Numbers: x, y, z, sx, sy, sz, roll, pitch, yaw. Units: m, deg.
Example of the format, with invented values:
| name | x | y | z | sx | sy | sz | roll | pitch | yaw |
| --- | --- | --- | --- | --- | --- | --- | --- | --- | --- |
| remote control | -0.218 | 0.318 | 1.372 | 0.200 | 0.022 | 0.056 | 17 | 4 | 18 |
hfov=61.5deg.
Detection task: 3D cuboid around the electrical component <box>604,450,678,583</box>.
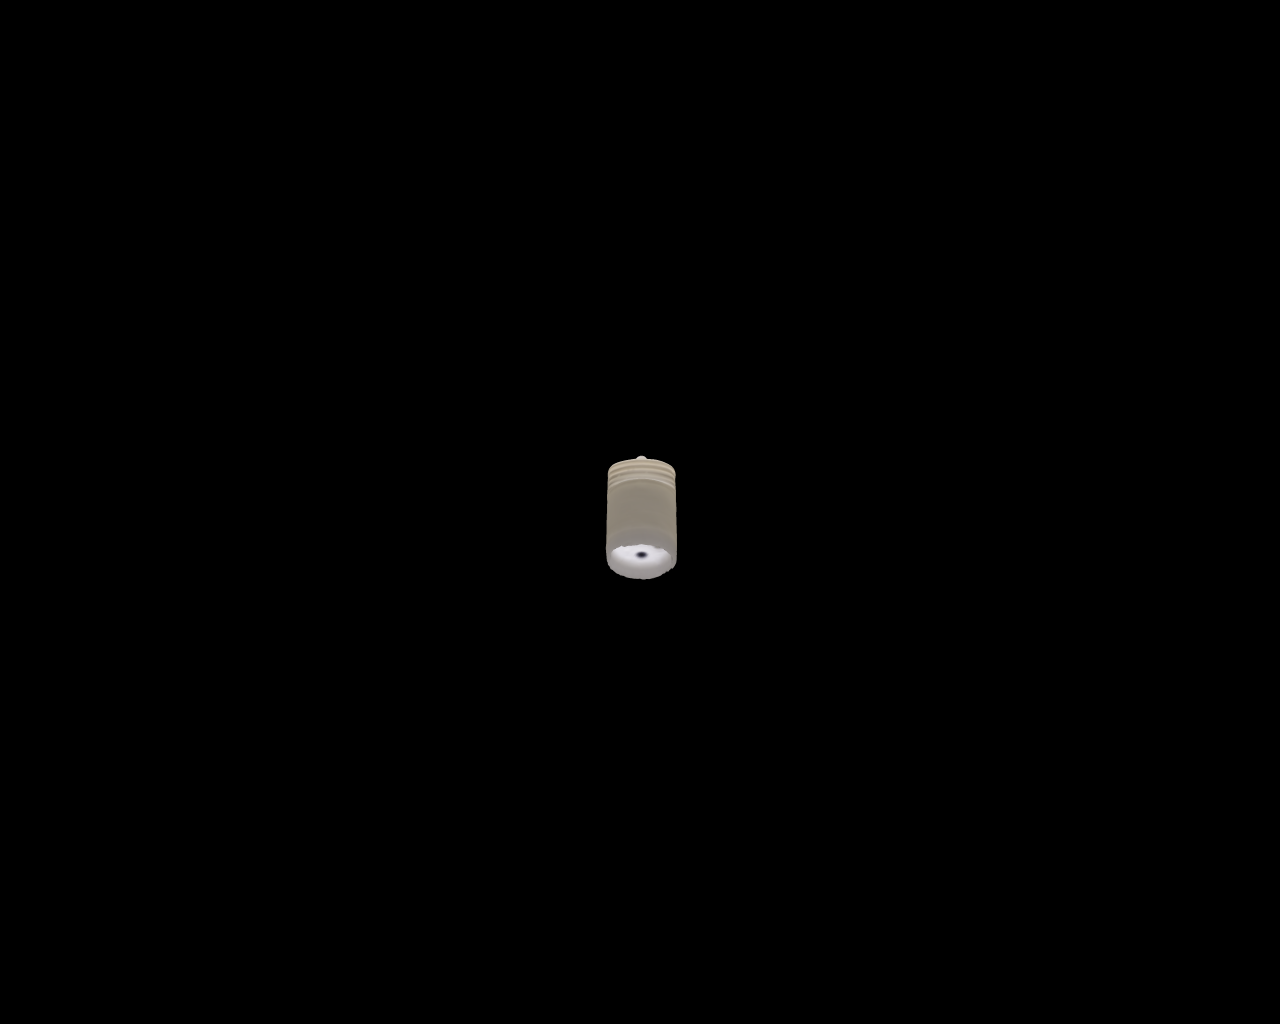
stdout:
| name | x | y | z | sx | sy | sz | roll | pitch | yaw |
| --- | --- | --- | --- | --- | --- | --- | --- | --- | --- |
| electrical component | 0.001 | -0.003 | 0.650 | 0.043 | 0.081 | 0.043 | 0 | -34 | 0 |
